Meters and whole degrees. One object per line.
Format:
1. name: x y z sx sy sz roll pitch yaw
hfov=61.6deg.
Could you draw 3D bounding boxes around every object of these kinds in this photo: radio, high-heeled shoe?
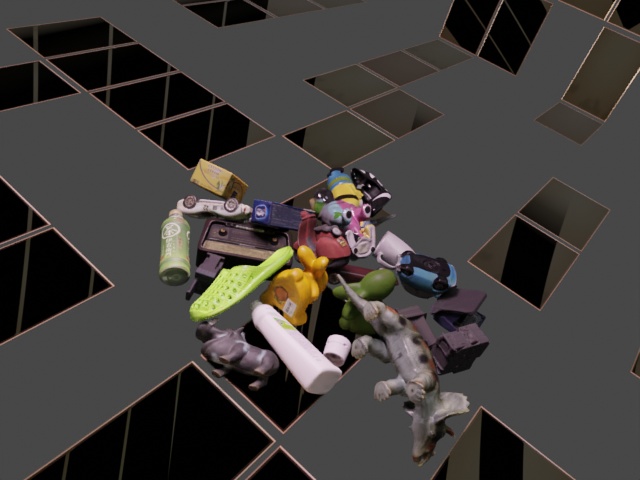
1. radio: -0.183 0.023 1.335 0.230 0.073 0.131 11 41 -9
2. high-heeled shoe: 0.138 -0.152 1.615 0.145 0.086 0.249 43 17 -2

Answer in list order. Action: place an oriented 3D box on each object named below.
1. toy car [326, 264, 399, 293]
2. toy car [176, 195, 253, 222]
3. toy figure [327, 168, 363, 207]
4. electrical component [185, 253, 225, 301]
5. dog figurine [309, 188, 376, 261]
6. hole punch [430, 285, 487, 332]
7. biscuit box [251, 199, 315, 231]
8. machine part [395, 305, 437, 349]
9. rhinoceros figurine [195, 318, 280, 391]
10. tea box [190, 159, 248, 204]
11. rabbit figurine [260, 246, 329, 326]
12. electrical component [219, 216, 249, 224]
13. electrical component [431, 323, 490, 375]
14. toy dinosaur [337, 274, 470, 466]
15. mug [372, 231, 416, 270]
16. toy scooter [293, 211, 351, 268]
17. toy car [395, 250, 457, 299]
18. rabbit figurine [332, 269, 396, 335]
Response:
1. toy car: 0.101 0.095 1.375 0.202 0.053 0.089 12 20 -9
2. toy car: -0.269 -0.078 1.381 0.202 0.073 0.056 6 81 16
3. toy figure: 0.066 -0.138 1.607 0.089 0.082 0.180 -18 57 -11
4. electrical component: -0.262 0.092 1.227 0.048 0.074 0.119 17 36 1
5. dog figurine: 0.043 -0.044 1.484 0.108 0.191 0.219 -20 19 -33
6. hole punch: 0.354 0.183 1.358 0.116 0.092 0.142 8 33 37
7. biscuit box: -0.093 -0.060 1.393 0.059 0.062 0.202 10 0 32
8. machine part: 0.243 0.214 1.305 0.084 0.039 0.139 0 41 -28
9. rhinoceros figurine: -0.173 0.228 1.107 0.190 0.073 0.112 25 42 8
10. tea box: -0.265 -0.151 1.435 0.098 0.068 0.169 25 -3 7
11. rabbit figurine: -0.041 0.096 1.267 0.122 0.162 0.173 27 21 28
12. electrical component: -0.221 -0.062 1.445 0.102 0.045 0.078 4 71 -12
13. electrical component: 0.322 0.251 1.232 0.134 0.114 0.058 -9 49 -26
14. toy dinosaur: 0.175 0.241 1.114 0.192 0.131 0.405 18 43 -48
15. mug: 0.204 0.042 1.454 0.107 0.080 0.109 31 35 2
16. toy scooter: -0.003 -0.004 1.334 0.184 0.135 0.075 6 16 43
17. toy car: 0.265 0.100 1.390 0.162 0.102 0.109 15 34 0
18. rabbit figurine: 0.108 0.131 1.246 0.159 0.170 0.121 -5 44 -26
